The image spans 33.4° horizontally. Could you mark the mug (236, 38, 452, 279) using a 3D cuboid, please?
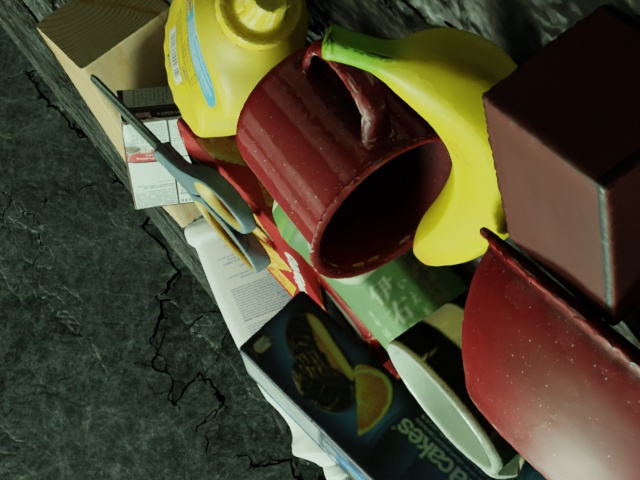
[{"bbox_3d":[0.012,-0.048,0.505,0.081,0.093,0.117,52,165,27],"label":"mug"}]

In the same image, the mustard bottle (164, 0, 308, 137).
[{"bbox_3d":[-0.046,-0.112,0.576,0.192,0.058,0.096,180,85,-76],"label":"mustard bottle"}]

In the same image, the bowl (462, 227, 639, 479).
[{"bbox_3d":[0.109,0.066,0.412,0.162,0.055,0.162,38,-172,-6],"label":"bowl"}]

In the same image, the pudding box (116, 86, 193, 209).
[{"bbox_3d":[-0.114,-0.076,0.870,0.113,0.090,0.039,92,169,-55],"label":"pudding box"}]

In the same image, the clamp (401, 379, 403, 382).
[{"bbox_3d":[0.061,0.139,0.848,0.120,0.039,0.171,20,-148,-35],"label":"clamp"}]

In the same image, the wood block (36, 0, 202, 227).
[{"bbox_3d":[-0.146,-0.120,0.934,0.091,0.090,0.206,43,166,39],"label":"wood block"}]

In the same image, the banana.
[{"bbox_3d":[0.058,-0.034,0.435,0.070,0.037,0.197,11,159,20],"label":"banana"}]

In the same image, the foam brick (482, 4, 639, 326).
[{"bbox_3d":[0.092,-0.022,0.337,0.051,0.053,0.078,45,167,36],"label":"foam brick"}]

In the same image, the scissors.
[{"bbox_3d":[-0.102,-0.060,0.750,0.202,0.016,0.096,49,164,7],"label":"scissors"}]

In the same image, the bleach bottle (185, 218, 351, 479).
[{"bbox_3d":[-0.028,0.091,0.912,0.068,0.102,0.251,16,-127,-80],"label":"bleach bottle"}]

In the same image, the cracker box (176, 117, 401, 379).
[{"bbox_3d":[-0.005,0.001,0.785,0.214,0.072,0.164,48,169,19],"label":"cracker box"}]
